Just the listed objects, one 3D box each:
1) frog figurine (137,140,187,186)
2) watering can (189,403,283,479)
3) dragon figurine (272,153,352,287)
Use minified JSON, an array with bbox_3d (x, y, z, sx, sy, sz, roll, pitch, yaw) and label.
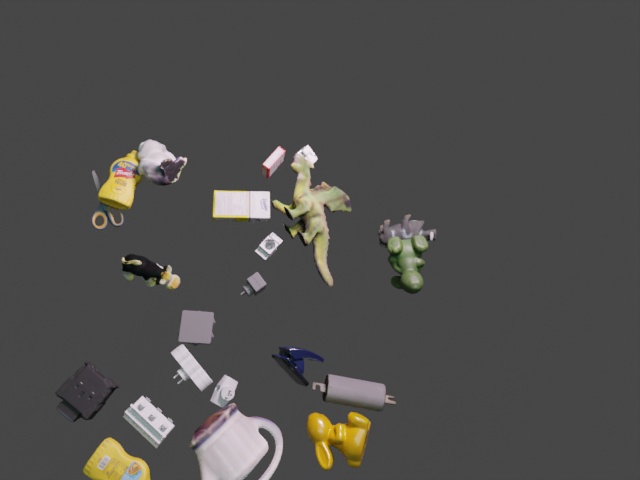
[{"bbox_3d":[-0.510,-0.240,1.593,0.160,0.120,0.140,24,40,22],"label":"frog figurine"},{"bbox_3d":[-0.249,0.576,1.317,0.353,0.225,0.102,-37,-10,-38],"label":"watering can"},{"bbox_3d":[0.005,-0.082,1.626,0.245,0.410,0.121,-32,2,-25],"label":"dragon figurine"}]
